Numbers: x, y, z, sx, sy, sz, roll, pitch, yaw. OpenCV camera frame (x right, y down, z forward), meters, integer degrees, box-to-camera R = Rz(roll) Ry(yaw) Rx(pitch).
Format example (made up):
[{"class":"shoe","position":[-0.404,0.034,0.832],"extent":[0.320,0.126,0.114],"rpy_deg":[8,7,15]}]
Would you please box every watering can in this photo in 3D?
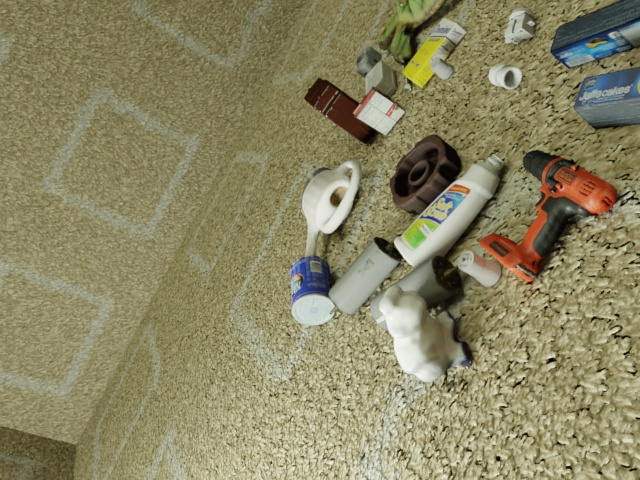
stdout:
[{"class":"watering can","position":[0.004,-0.071,1.406],"extent":[0.346,0.103,0.227],"rpy_deg":[-61,24,5]}]

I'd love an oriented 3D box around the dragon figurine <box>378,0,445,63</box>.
[{"class":"dragon figurine","position":[0.281,-0.632,1.497],"extent":[0.414,0.122,0.241],"rpy_deg":[-148,69,-65]}]

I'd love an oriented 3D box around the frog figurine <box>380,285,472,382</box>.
[{"class":"frog figurine","position":[0.150,0.152,0.841],"extent":[0.120,0.158,0.141],"rpy_deg":[-40,33,43]}]
